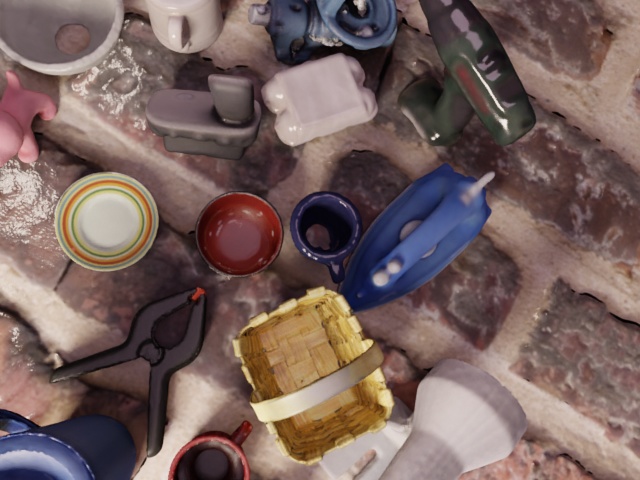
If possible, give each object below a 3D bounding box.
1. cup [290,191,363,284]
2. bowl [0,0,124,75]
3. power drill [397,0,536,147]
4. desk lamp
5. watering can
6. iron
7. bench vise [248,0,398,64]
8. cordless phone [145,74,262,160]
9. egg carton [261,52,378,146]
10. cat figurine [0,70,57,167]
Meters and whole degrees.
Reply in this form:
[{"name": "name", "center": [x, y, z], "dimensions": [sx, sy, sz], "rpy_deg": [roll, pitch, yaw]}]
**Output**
[{"name": "cup", "center": [0.007, 0.003, 0.750], "dimensions": [0.092, 0.095, 0.118], "rpy_deg": [-14, 82, -9]}, {"name": "bowl", "center": [-0.341, -0.287, 0.763], "dimensions": [0.167, 0.074, 0.167], "rpy_deg": [1, 80, -7]}, {"name": "power drill", "center": [0.175, -0.211, 0.751], "dimensions": [0.076, 0.208, 0.229], "rpy_deg": [-37, 87, -12]}, {"name": "desk lamp", "center": [0.113, 0.239, 0.664], "dimensions": [0.203, 0.213, 0.118], "rpy_deg": [-42, 88, -12]}, {"name": "watering can", "center": [-0.182, -0.338, 0.732], "dimensions": [0.101, 0.194, 0.173], "rpy_deg": [-20, 83, -10]}, {"name": "iron", "center": [0.123, 0.005, 0.742], "dimensions": [0.258, 0.141, 0.118], "rpy_deg": [-44, 88, -12]}, {"name": "bench vise", "center": [0.020, -0.300, 0.740], "dimensions": [0.207, 0.219, 0.121], "rpy_deg": [-25, 84, -11]}, {"name": "cordless phone", "center": [-0.146, -0.173, 0.713], "dimensions": [0.147, 0.185, 0.094], "rpy_deg": [2, 80, -7]}, {"name": "egg carton", "center": [-0.001, -0.195, 0.796], "dimensions": [0.150, 0.069, 0.107], "rpy_deg": [-22, 84, -11]}, {"name": "cat figurine", "center": [-0.391, -0.147, 0.710], "dimensions": [0.067, 0.117, 0.128], "rpy_deg": [14, 79, -5]}]
